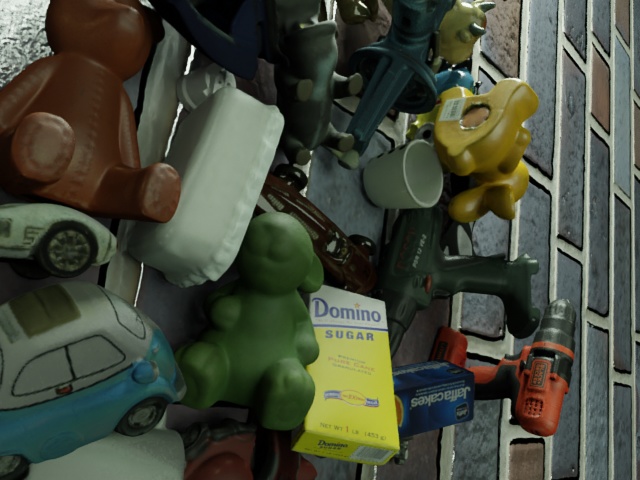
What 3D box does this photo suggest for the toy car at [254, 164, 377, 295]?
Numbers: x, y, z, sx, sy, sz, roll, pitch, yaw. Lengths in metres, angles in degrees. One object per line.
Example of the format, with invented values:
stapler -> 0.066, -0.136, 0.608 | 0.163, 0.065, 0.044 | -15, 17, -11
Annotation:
toy car -> -0.001, -0.002, 0.602 | 0.202, 0.053, 0.089 | 45, 60, -34

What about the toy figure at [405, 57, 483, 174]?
toy figure -> 0.192, -0.184, 0.796 | 0.089, 0.082, 0.180 | 34, 60, -35

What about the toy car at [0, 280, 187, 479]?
toy car -> -0.175, 0.079, 0.361 | 0.161, 0.109, 0.102 | -14, 126, -38

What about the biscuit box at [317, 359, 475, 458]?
biscuit box -> 0.077, 0.182, 0.601 | 0.203, 0.059, 0.062 | -4, 99, -25

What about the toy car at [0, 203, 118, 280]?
toy car -> -0.235, -0.006, 0.349 | 0.201, 0.074, 0.056 | 9, 80, -44

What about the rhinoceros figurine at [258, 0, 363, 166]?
rhinoceros figurine -> -0.014, -0.167, 0.537 | 0.073, 0.112, 0.190 | -19, 136, -18

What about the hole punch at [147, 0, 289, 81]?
hole punch -> -0.098, -0.200, 0.459 | 0.092, 0.142, 0.115 | -37, 152, -18

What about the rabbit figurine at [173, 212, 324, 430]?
rabbit figurine -> -0.040, 0.053, 0.477 | 0.159, 0.121, 0.170 | -56, 162, -69

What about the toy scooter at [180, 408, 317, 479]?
toy scooter -> -0.069, 0.199, 0.495 | 0.183, 0.075, 0.135 | 13, 76, -47

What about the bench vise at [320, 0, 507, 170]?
bench vise -> 0.086, -0.195, 0.628 | 0.129, 0.223, 0.240 | 30, 81, -1

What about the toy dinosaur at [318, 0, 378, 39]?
toy dinosaur -> -0.068, -0.339, 0.542 | 0.471, 0.105, 0.198 | 7, 74, -53

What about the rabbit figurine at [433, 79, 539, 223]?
rabbit figurine -> 0.225, -0.097, 0.689 | 0.173, 0.122, 0.162 | 41, 54, -46

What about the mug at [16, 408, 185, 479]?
mug -> -0.163, 0.164, 0.400 | 0.107, 0.081, 0.109 | 21, 75, -32

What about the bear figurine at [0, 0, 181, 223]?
bear figurine -> -0.162, -0.117, 0.401 | 0.120, 0.132, 0.196 | 27, 73, -45

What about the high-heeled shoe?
high-heeled shoe -> 0.190, -0.049, 0.807 | 0.145, 0.086, 0.249 | -9, 73, -15

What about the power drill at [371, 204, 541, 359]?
power drill -> 0.168, 0.070, 0.691 | 0.086, 0.207, 0.232 | 93, 8, -64

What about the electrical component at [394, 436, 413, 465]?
electrical component -> 0.097, 0.228, 0.677 | 0.078, 0.045, 0.102 | 27, 67, -38

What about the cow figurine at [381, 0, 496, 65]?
cow figurine -> 0.151, -0.324, 0.737 | 0.194, 0.127, 0.085 | 43, 60, -31
